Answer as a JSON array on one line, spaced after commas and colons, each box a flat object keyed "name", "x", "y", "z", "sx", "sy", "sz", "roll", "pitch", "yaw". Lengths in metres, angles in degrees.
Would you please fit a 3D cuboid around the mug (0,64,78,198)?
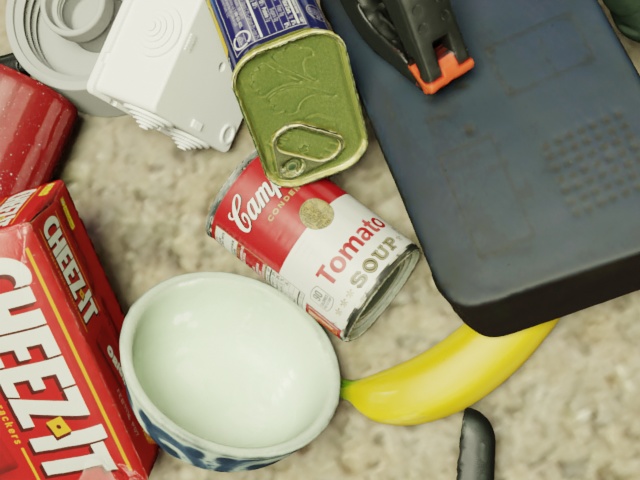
[{"name": "mug", "x": -0.204, "y": -0.062, "z": 0.626, "sx": 0.093, "sy": 0.117, "sz": 0.081, "roll": 15, "pitch": 79, "yaw": 48}]

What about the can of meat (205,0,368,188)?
[{"name": "can of meat", "x": -0.020, "y": -0.092, "z": 0.550, "sx": 0.057, "sy": 0.102, "sz": 0.084, "roll": -21, "pitch": 53, "yaw": -1}]

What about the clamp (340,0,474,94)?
[{"name": "clamp", "x": 0.012, "y": -0.146, "z": 0.524, "sx": 0.039, "sy": 0.120, "sz": 0.171, "roll": -30, "pitch": 94, "yaw": -7}]

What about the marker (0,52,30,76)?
[{"name": "marker", "x": -0.240, "y": -0.102, "z": 0.684, "sx": 0.121, "sy": 0.020, "sz": 0.020, "roll": -9, "pitch": 81, "yaw": 11}]

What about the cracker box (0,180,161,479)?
[{"name": "cracker box", "x": -0.215, "y": 0.079, "z": 0.594, "sx": 0.214, "sy": 0.072, "sz": 0.164, "roll": -16, "pitch": 112, "yaw": 11}]

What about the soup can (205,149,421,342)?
[{"name": "soup can", "x": -0.004, "y": 0.001, "z": 0.594, "sx": 0.102, "sy": 0.068, "sz": 0.068, "roll": 38, "pitch": 92, "yaw": 14}]

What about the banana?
[{"name": "banana", "x": 0.088, "y": 0.042, "z": 0.583, "sx": 0.198, "sy": 0.037, "sz": 0.070, "roll": -40, "pitch": 76, "yaw": 5}]

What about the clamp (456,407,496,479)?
[{"name": "clamp", "x": 0.071, "y": 0.205, "z": 0.564, "sx": 0.165, "sy": 0.036, "sz": 0.210, "roll": -40, "pitch": 78, "yaw": 14}]
